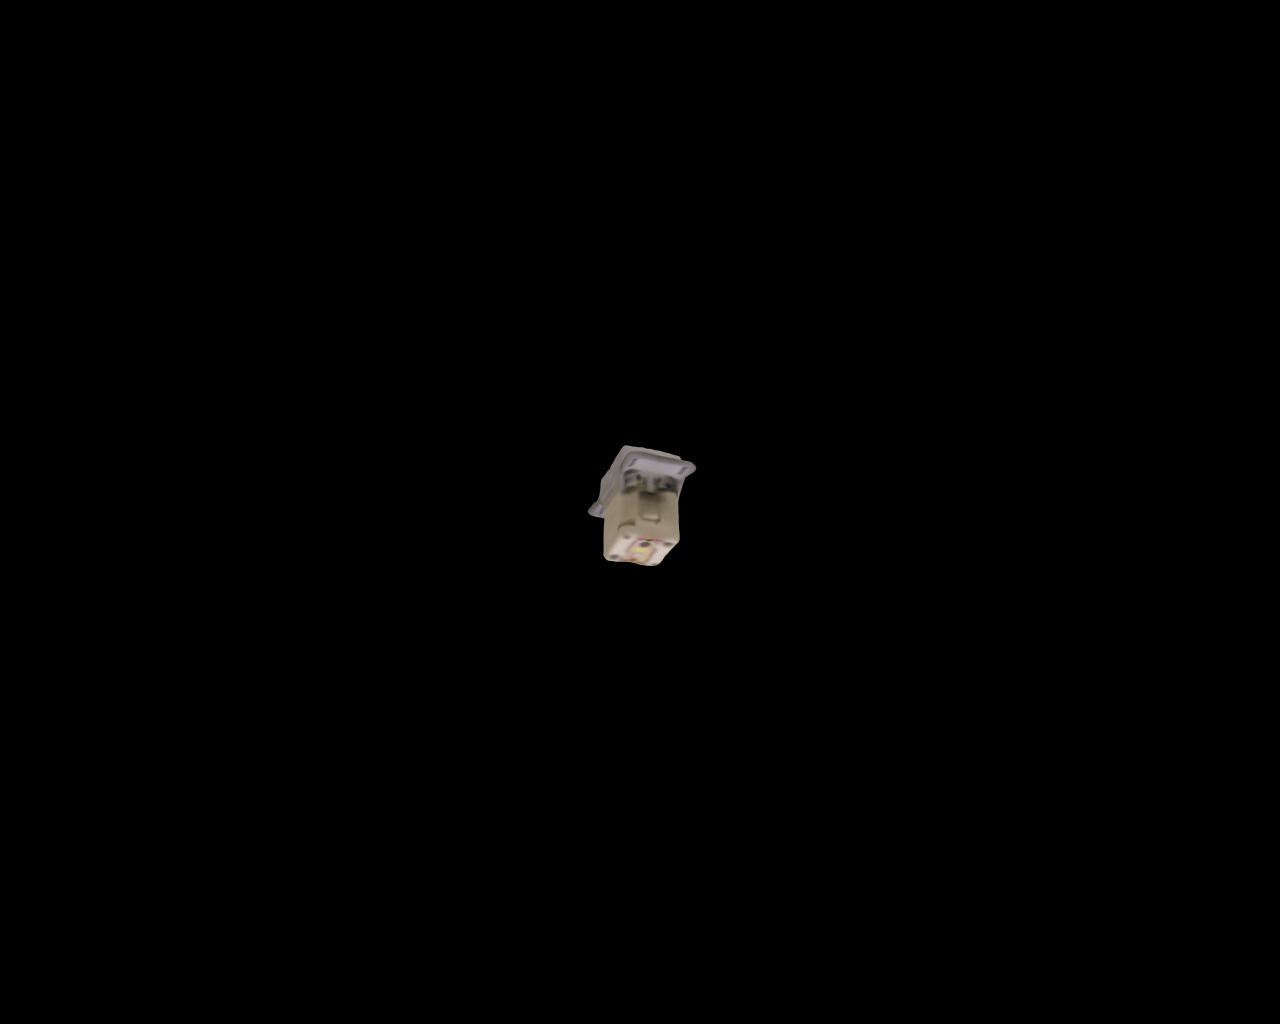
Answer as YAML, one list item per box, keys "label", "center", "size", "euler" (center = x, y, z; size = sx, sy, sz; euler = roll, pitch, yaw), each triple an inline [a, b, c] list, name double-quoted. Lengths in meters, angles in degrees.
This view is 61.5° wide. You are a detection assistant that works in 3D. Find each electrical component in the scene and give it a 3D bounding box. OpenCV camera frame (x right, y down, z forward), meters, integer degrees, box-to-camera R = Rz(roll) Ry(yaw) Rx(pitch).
- label: "electrical component"
  center: [0.001, -0.003, 0.650]
  size: [0.042, 0.064, 0.081]
  euler: [9, -30, -17]
